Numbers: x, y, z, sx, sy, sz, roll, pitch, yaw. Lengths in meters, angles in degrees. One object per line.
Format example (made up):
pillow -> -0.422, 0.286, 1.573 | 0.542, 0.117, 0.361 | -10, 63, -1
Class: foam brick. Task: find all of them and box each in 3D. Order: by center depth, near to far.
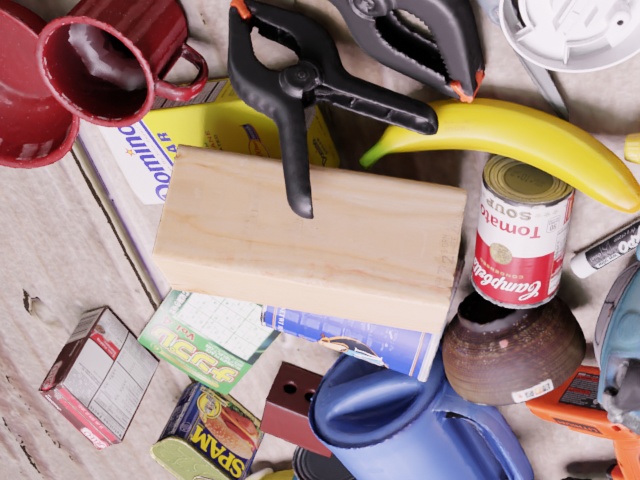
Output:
foam brick -> -0.013, 0.164, 1.030 | 0.078, 0.053, 0.051 | 20, 135, 5

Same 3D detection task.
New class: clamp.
clamp -> 0.040, -0.171, 0.692 | 0.210, 0.036, 0.165 | 38, 152, -16
clamp -> -0.016, -0.097, 0.740 | 0.171, 0.120, 0.039 | 42, 159, 18

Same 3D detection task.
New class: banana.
banana -> 0.130, -0.064, 0.747 | 0.198, 0.069, 0.037 | 10, 168, 17

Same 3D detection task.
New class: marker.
marker -> 0.236, -0.006, 0.788 | 0.020, 0.020, 0.121 | 39, 134, -14

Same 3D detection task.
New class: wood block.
wood block -> -0.005, 0.000, 0.774 | 0.206, 0.090, 0.091 | 9, 165, 5

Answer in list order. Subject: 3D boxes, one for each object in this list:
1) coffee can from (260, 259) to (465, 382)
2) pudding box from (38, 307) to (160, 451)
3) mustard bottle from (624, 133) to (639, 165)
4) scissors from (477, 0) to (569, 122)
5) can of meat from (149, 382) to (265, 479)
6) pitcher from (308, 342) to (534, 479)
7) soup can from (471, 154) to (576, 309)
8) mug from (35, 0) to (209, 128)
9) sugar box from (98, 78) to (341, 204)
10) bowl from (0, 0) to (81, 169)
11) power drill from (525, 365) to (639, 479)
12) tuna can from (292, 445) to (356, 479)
coffee can -> 0.035, 0.044, 0.862 | 0.140, 0.102, 0.103 | 18, 135, 7
pudding box -> -0.214, 0.135, 1.047 | 0.039, 0.113, 0.090 | -21, 120, 33
mustard bottle -> 0.296, -0.054, 0.689 | 0.192, 0.058, 0.096 | 5, 138, 19
scissors -> 0.127, -0.165, 0.690 | 0.201, 0.016, 0.096 | 40, 134, -15
can of meat -> -0.112, 0.206, 1.089 | 0.102, 0.083, 0.058 | 44, 132, -18
pitcher -> 0.111, 0.203, 0.959 | 0.145, 0.149, 0.242 | -33, 121, 5
soup can -> 0.149, -0.008, 0.789 | 0.068, 0.068, 0.102 | 11, 133, 14
mug -> -0.137, -0.139, 0.783 | 0.117, 0.081, 0.093 | 22, 136, 4
sugar box -> -0.082, -0.078, 0.841 | 0.176, 0.048, 0.093 | -5, 129, 26
bowl -> -0.254, -0.137, 0.855 | 0.162, 0.055, 0.162 | 12, 134, 13
power drill -> 0.244, 0.187, 0.892 | 0.185, 0.057, 0.187 | 0, 132, 48
tuna can -> 0.018, 0.220, 1.045 | 0.086, 0.086, 0.034 | 2, 133, 22
